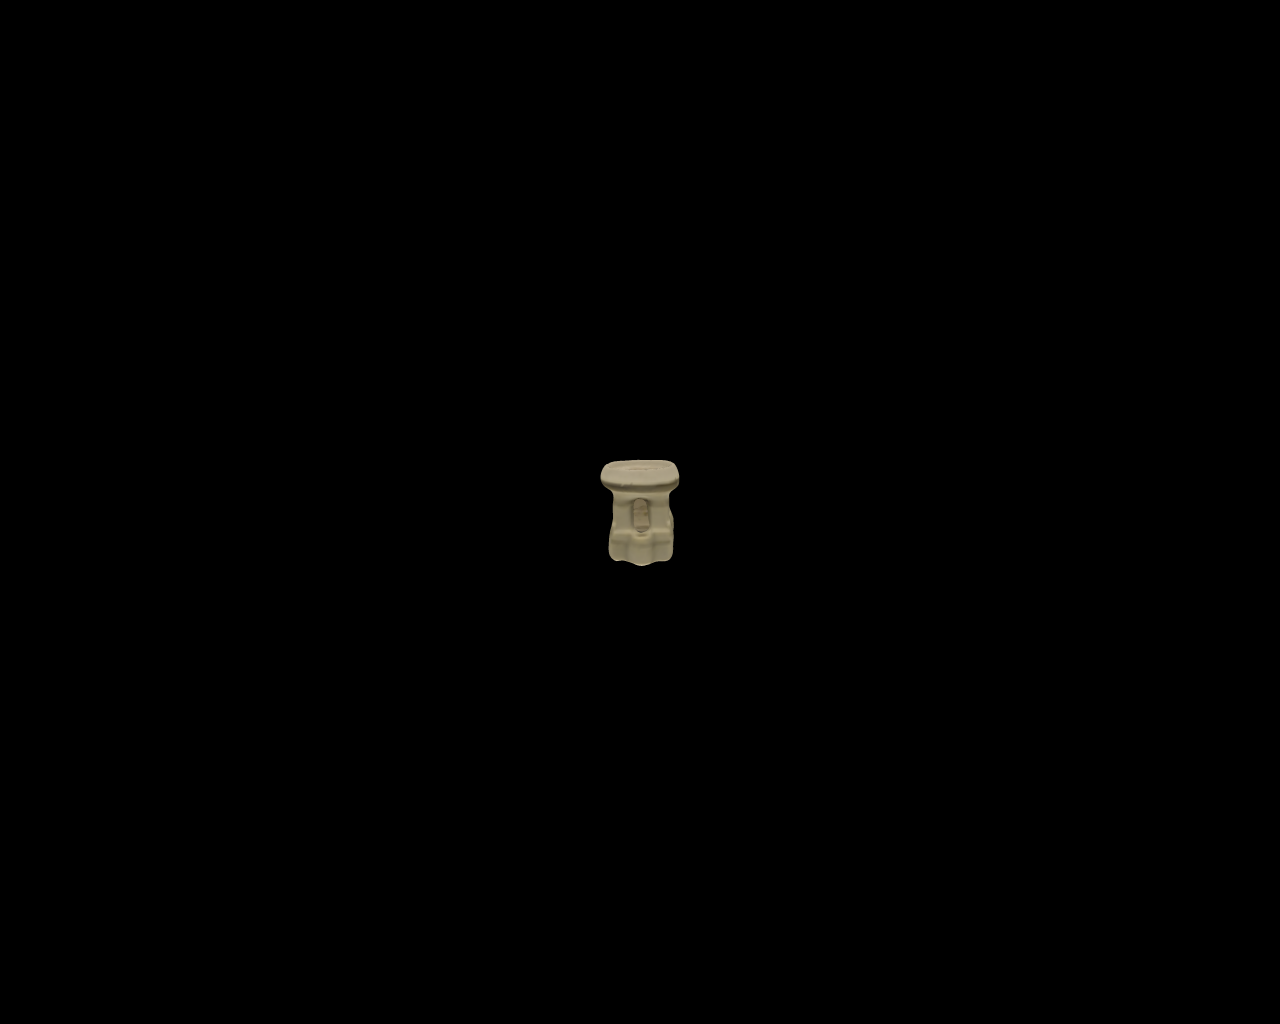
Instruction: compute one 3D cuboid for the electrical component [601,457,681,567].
[{"bbox_3d":[0.001,-0.003,0.650,0.048,0.055,0.066,0,13,0],"label":"electrical component"}]
